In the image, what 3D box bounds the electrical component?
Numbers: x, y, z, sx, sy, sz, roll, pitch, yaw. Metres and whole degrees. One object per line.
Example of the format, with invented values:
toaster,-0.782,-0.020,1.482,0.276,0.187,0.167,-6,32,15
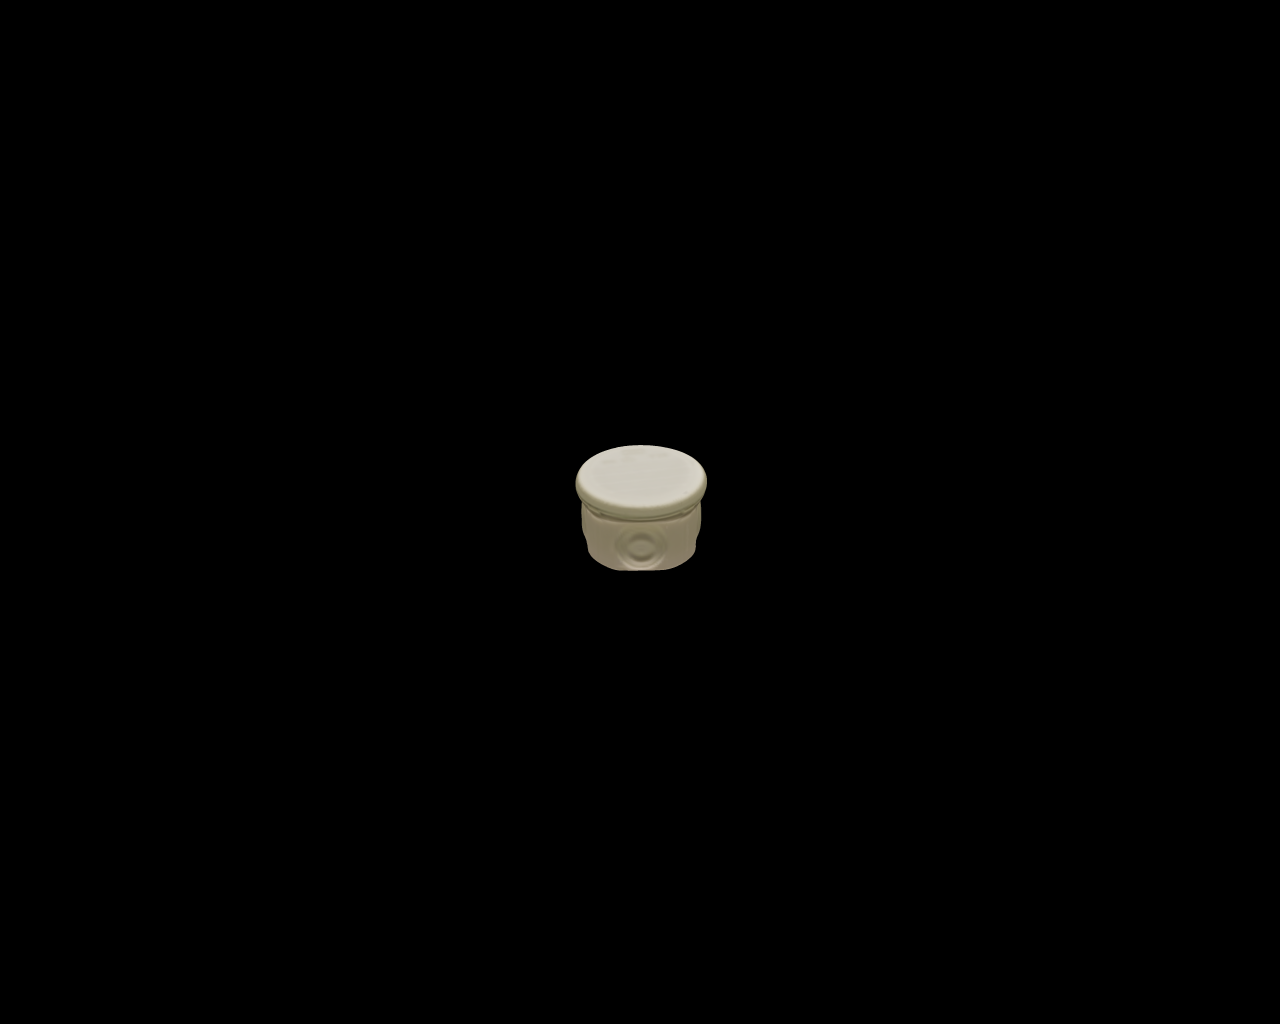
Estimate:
electrical component,0.001,-0.003,0.650,0.080,0.050,0.080,0,32,0
